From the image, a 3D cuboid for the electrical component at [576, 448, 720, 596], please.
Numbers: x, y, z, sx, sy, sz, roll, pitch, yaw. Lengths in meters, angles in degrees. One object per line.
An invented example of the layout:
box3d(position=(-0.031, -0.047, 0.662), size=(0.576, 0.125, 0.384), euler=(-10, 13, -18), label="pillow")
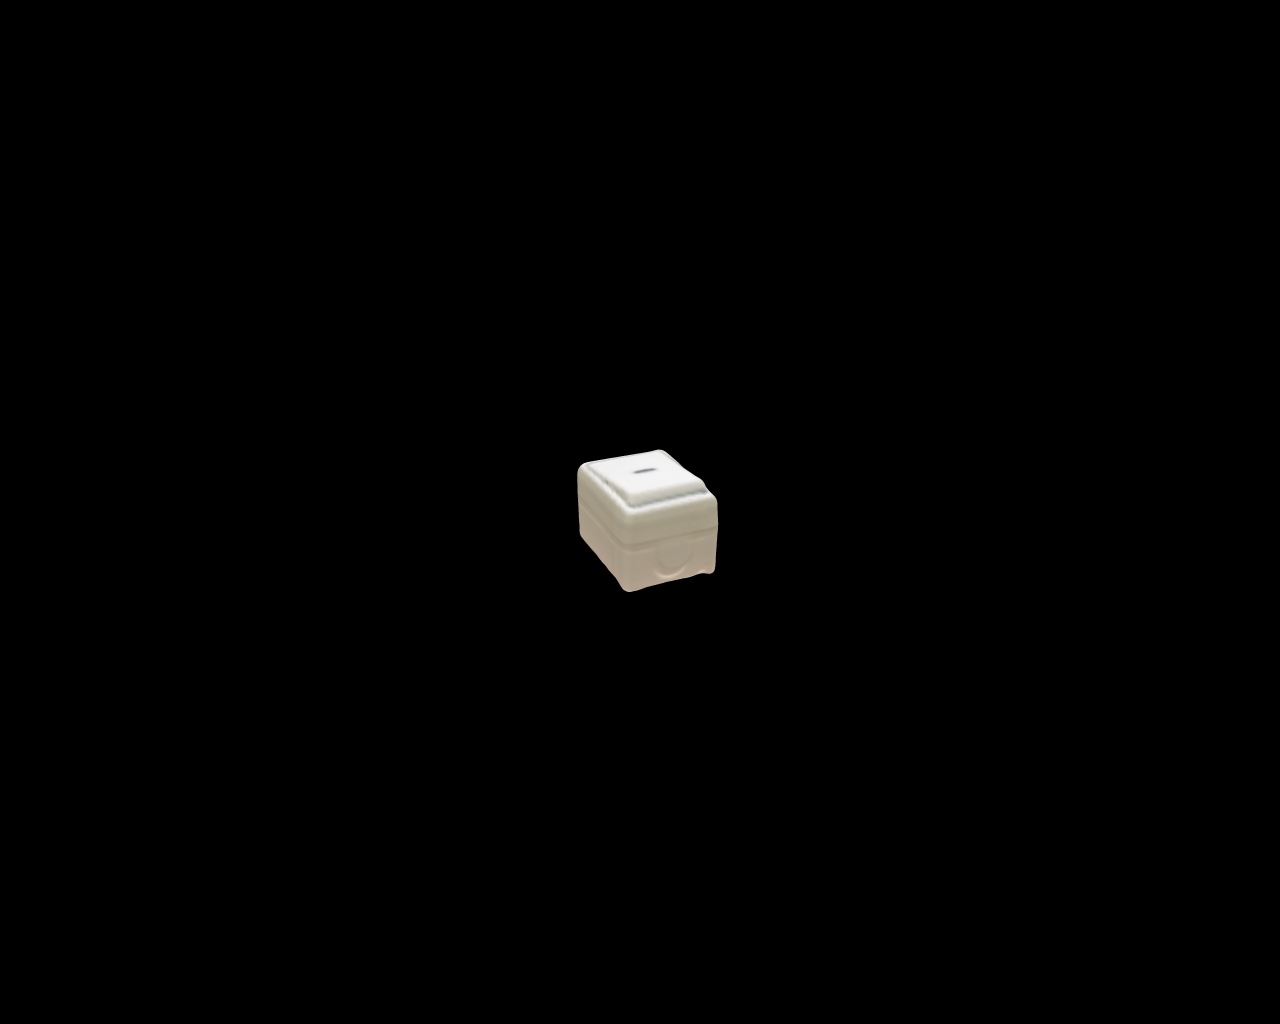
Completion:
box3d(position=(0.001, -0.003, 0.650), size=(0.062, 0.061, 0.096), euler=(-11, 29, -21), label="electrical component")
